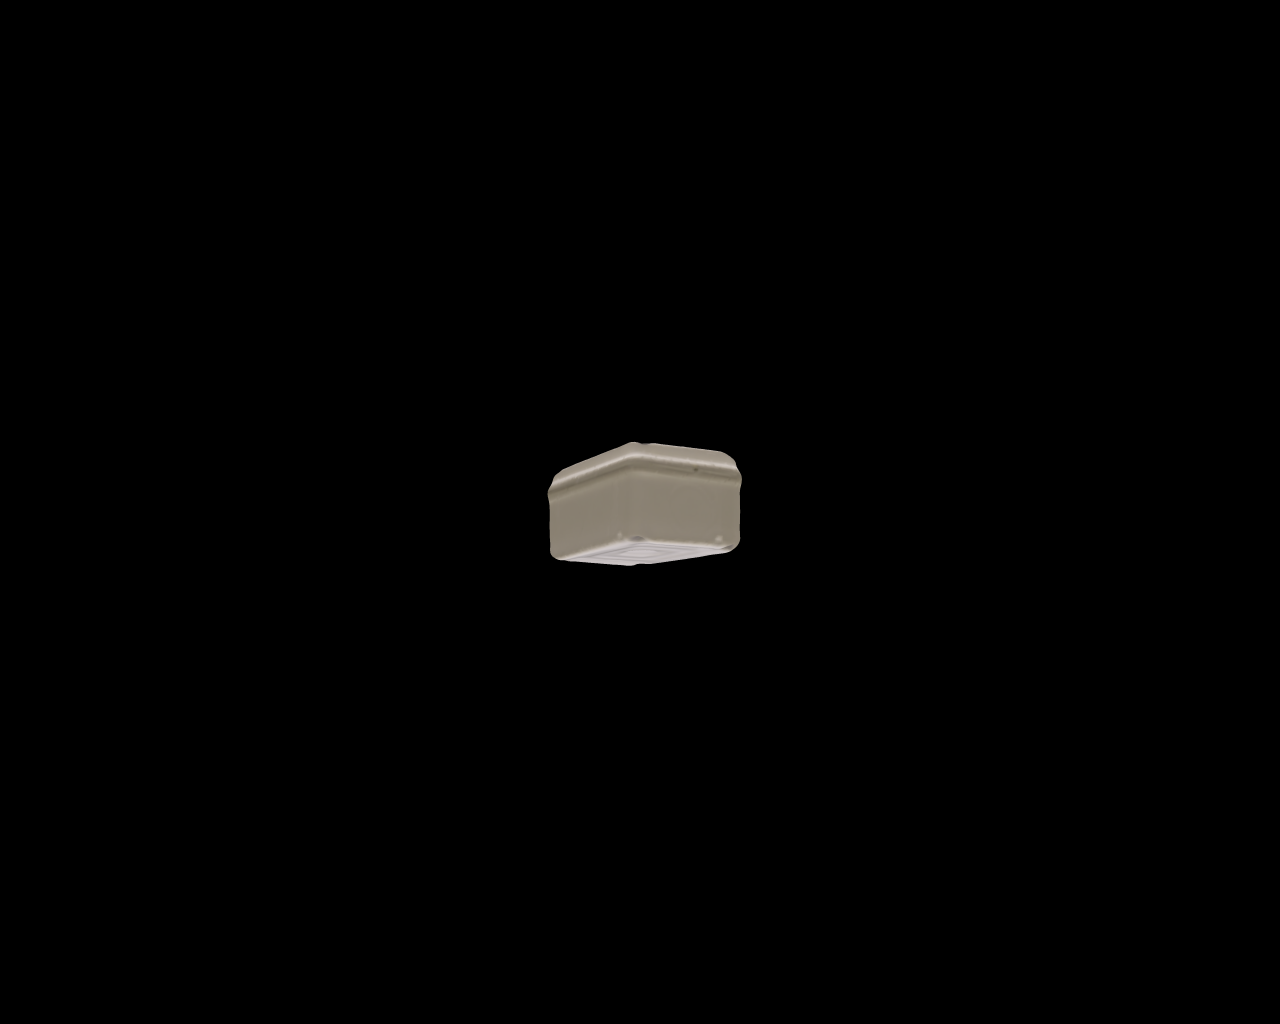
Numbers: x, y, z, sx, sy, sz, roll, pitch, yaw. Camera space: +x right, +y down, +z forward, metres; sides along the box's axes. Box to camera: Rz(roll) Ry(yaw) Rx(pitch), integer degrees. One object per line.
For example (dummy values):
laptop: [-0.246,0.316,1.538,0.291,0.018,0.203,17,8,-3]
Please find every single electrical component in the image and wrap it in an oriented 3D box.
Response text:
electrical component: [0.001,-0.003,0.650,0.078,0.057,0.113,6,-11,-31]
